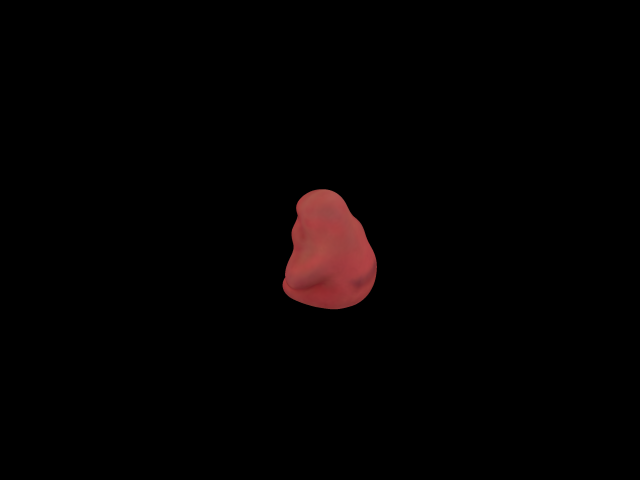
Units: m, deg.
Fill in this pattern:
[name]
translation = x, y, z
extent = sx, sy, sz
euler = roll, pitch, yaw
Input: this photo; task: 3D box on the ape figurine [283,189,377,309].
[ape figurine]
translation = 0.004, 0.001, 0.400
extent = 0.076, 0.092, 0.078
euler = 32, 54, 27
